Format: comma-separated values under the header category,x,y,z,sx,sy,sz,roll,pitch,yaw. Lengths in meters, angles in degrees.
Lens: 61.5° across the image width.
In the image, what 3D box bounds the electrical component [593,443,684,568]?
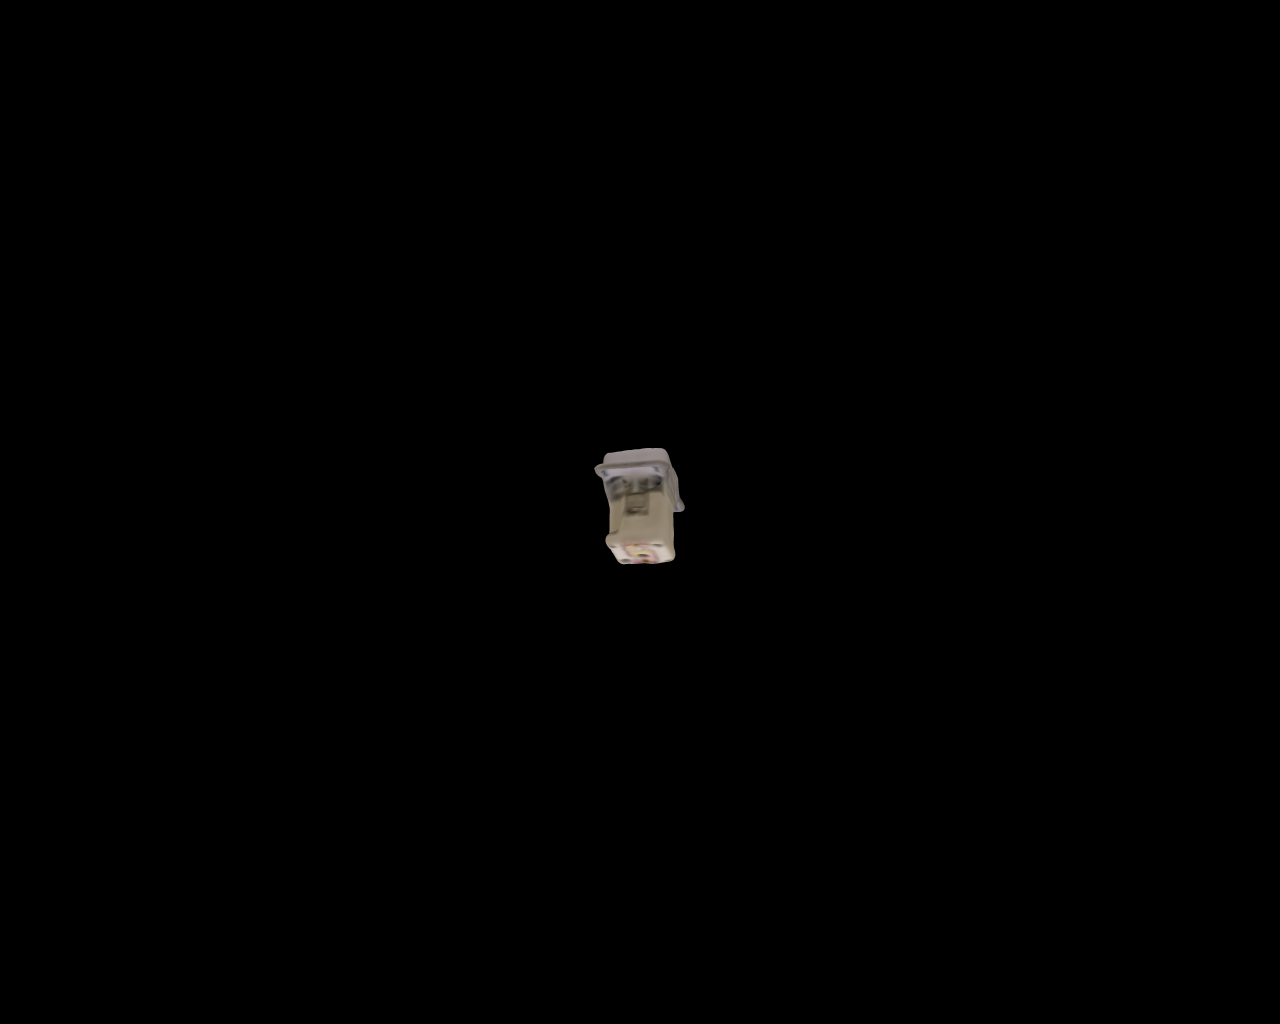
category,x,y,z,sx,sy,sz,roll,pitch,yaw
electrical component,0.001,-0.003,0.650,0.042,0.064,0.081,-4,-20,11
